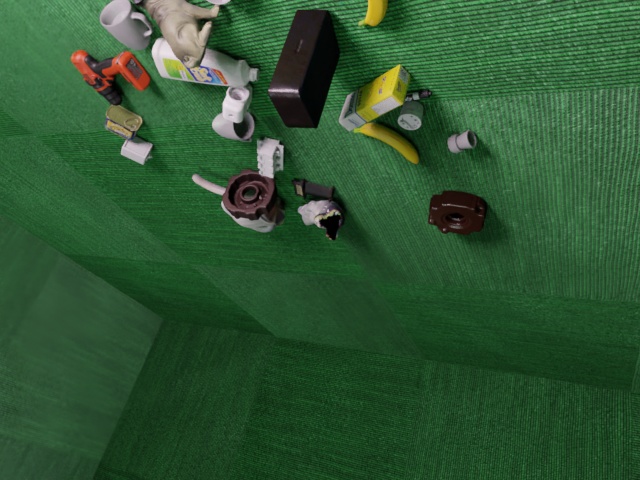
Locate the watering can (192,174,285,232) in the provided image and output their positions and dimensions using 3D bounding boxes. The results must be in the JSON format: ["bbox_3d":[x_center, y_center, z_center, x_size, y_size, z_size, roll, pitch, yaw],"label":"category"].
[{"bbox_3d":[-0.263,-0.127,1.781,0.223,0.106,0.342,-7,143,39],"label":"watering can"}]

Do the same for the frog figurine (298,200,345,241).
[{"bbox_3d":[0.005,-0.087,1.730,0.136,0.122,0.162,27,-171,-35],"label":"frog figurine"}]
